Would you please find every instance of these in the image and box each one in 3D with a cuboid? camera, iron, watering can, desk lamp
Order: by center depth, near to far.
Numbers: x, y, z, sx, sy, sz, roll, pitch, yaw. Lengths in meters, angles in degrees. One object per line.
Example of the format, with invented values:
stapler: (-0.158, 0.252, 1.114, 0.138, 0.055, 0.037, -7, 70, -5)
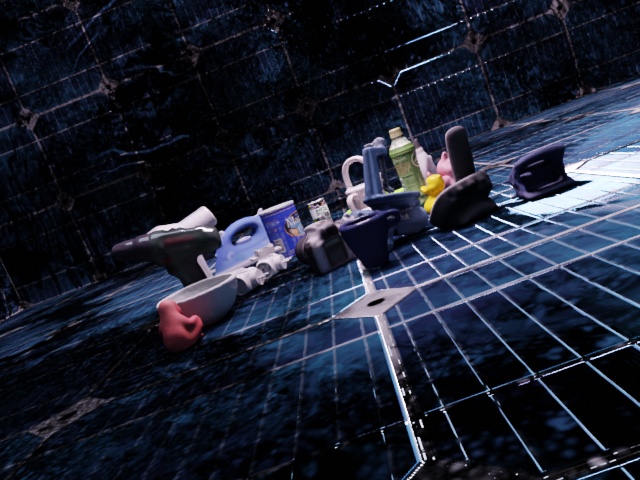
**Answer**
camera: (0.011, 0.004, 1.244, 0.143, 0.101, 0.136, -26, 10, -30)
desk lamp: (-0.317, 0.034, 1.486, 0.203, 0.213, 0.117, -24, 9, -18)
watering can: (0.120, -0.127, 1.500, 0.100, 0.194, 0.173, -18, 9, 18)
iron: (-0.232, 0.006, 1.705, 0.118, 0.141, 0.259, -12, 12, 47)

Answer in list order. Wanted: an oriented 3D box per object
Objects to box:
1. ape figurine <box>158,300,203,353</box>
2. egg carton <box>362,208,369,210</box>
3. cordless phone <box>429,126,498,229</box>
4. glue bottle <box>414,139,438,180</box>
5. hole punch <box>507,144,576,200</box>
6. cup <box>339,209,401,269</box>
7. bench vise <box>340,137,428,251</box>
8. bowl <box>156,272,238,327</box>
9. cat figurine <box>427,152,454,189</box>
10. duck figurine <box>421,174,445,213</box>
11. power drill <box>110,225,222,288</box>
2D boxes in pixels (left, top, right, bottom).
ape figurine: (-0.255, 0.148, 1.013, 0.077, 0.092, 0.076, -18, 9, 20)
egg carton: (0.121, -0.040, 1.370, 0.150, 0.069, 0.107, -21, 8, 4)
cordless phone: (0.268, -0.127, 1.154, 0.148, 0.185, 0.094, -27, 10, -35)
glue bottle: (0.303, -0.209, 1.644, 0.078, 0.173, 0.037, -28, 11, -40)
hole punch: (0.429, -0.135, 1.135, 0.108, 0.091, 0.101, -21, 8, 0)
cup: (0.104, -0.001, 1.065, 0.118, 0.095, 0.091, -22, 8, -3)
bench vise: (0.124, -0.092, 1.166, 0.121, 0.220, 0.208, -15, 11, 37)
bowl: (-0.232, 0.129, 1.138, 0.167, 0.075, 0.167, -21, 8, 3)
cat figurine: (0.336, -0.176, 1.543, 0.128, 0.118, 0.067, -26, 10, -29)
duck figurine: (0.291, -0.119, 1.392, 0.104, 0.086, 0.078, -13, 11, 43)
power drill: (-0.309, 0.071, 1.240, 0.229, 0.208, 0.075, -22, 8, -4)
